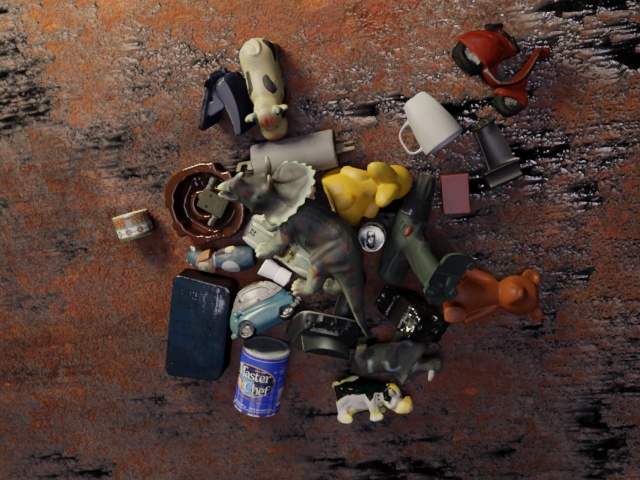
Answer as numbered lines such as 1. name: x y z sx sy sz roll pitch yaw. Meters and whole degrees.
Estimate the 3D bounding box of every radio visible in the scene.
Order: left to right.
1. radio: -0.256 0.185 1.168 0.131 0.073 0.229 9 103 4

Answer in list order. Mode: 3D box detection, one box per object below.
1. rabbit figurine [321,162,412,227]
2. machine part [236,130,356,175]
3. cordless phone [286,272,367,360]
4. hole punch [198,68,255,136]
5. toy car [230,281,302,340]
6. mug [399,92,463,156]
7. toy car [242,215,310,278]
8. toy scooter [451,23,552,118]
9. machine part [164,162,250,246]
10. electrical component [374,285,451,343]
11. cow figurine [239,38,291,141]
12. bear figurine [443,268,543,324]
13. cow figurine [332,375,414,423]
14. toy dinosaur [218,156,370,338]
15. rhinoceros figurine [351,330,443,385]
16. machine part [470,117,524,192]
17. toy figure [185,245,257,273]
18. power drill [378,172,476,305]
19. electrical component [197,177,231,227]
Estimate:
1. rabbit figurine: 0.100 -0.105 1.041 0.173 0.162 0.122 -16 86 -8
2. machine part: -0.049 -0.168 1.072 0.243 0.079 0.079 -10 99 10
3. cordless phone: 0.023 0.142 1.106 0.146 0.089 0.184 16 94 -24
4. hole punch: -0.174 -0.266 1.045 0.092 0.142 0.115 16 116 6
5. toy car: -0.125 0.138 1.124 0.162 0.109 0.103 -28 89 7
6. mug: 0.201 -0.221 1.034 0.109 0.081 0.107 -33 84 18
7. toy car: -0.064 0.016 1.118 0.202 0.056 0.073 29 103 1
8. toy scooter: 0.343 -0.331 0.992 0.135 0.075 0.184 -42 96 13
9. machine part: -0.234 -0.076 1.124 0.179 0.056 0.179 1 100 8
10. electrical component: 0.190 0.148 1.072 0.115 0.134 0.058 44 110 42
11. cow figurine: -0.103 -0.287 1.030 0.086 0.127 0.194 -12 97 12
12. bear figurine: 0.339 0.108 1.049 0.196 0.132 0.120 2 83 13
13. cow figurine: 0.113 0.332 1.152 0.167 0.068 0.098 -9 93 8
14. toy dinosaur: 0.000 0.004 0.992 0.405 0.131 0.192 40 133 -8
15. rhinoceros figurine: 0.160 0.251 1.125 0.190 0.073 0.112 -2 99 8
16. machine part: 0.338 -0.169 1.042 0.084 0.039 0.138 -20 99 15
17. toy figure: -0.213 0.039 1.139 0.155 0.058 0.064 -5 110 7
18. power drill: 0.199 0.006 1.017 0.086 0.207 0.232 10 115 -35
19. electrical component: -0.215 -0.075 1.080 0.063 0.021 0.094 27 104 4
